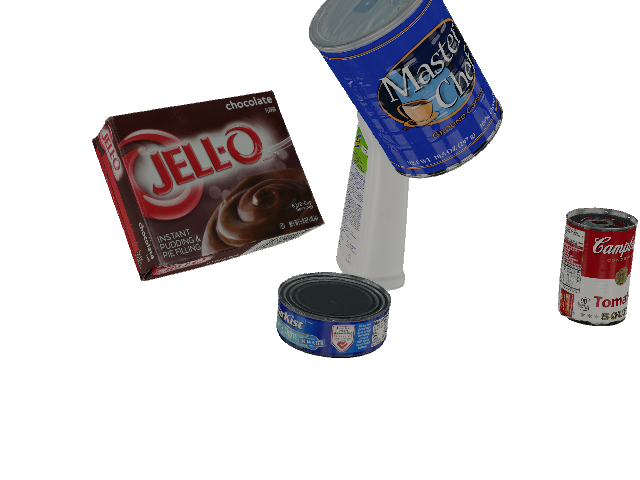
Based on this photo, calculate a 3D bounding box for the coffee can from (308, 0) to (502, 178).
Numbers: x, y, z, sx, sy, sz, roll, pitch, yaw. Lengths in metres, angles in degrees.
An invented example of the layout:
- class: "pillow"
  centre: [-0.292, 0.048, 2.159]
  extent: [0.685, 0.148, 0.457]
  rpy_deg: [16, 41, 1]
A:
- class: "coffee can"
  centre: [0.069, -0.134, 0.845]
  extent: [0.103, 0.102, 0.140]
  rpy_deg: [0, -42, 42]

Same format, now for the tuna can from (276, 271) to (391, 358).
- class: "tuna can"
  centre: [0.009, 0.056, 0.808]
  extent: [0.086, 0.034, 0.086]
  rpy_deg: [4, 21, -2]

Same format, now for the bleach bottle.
- class: "bleach bottle"
  centre: [0.069, -0.075, 1.227]
  extent: [0.068, 0.251, 0.103]
  rpy_deg: [-2, 23, -19]

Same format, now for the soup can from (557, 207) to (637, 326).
- class: "soup can"
  centre: [0.273, 0.026, 1.056]
  extent: [0.068, 0.102, 0.068]
  rpy_deg: [1, 18, -1]

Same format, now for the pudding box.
- class: "pudding box"
  centre: [-0.065, -0.034, 0.620]
  extent: [0.113, 0.090, 0.039]
  rpy_deg: [-15, -10, -36]
